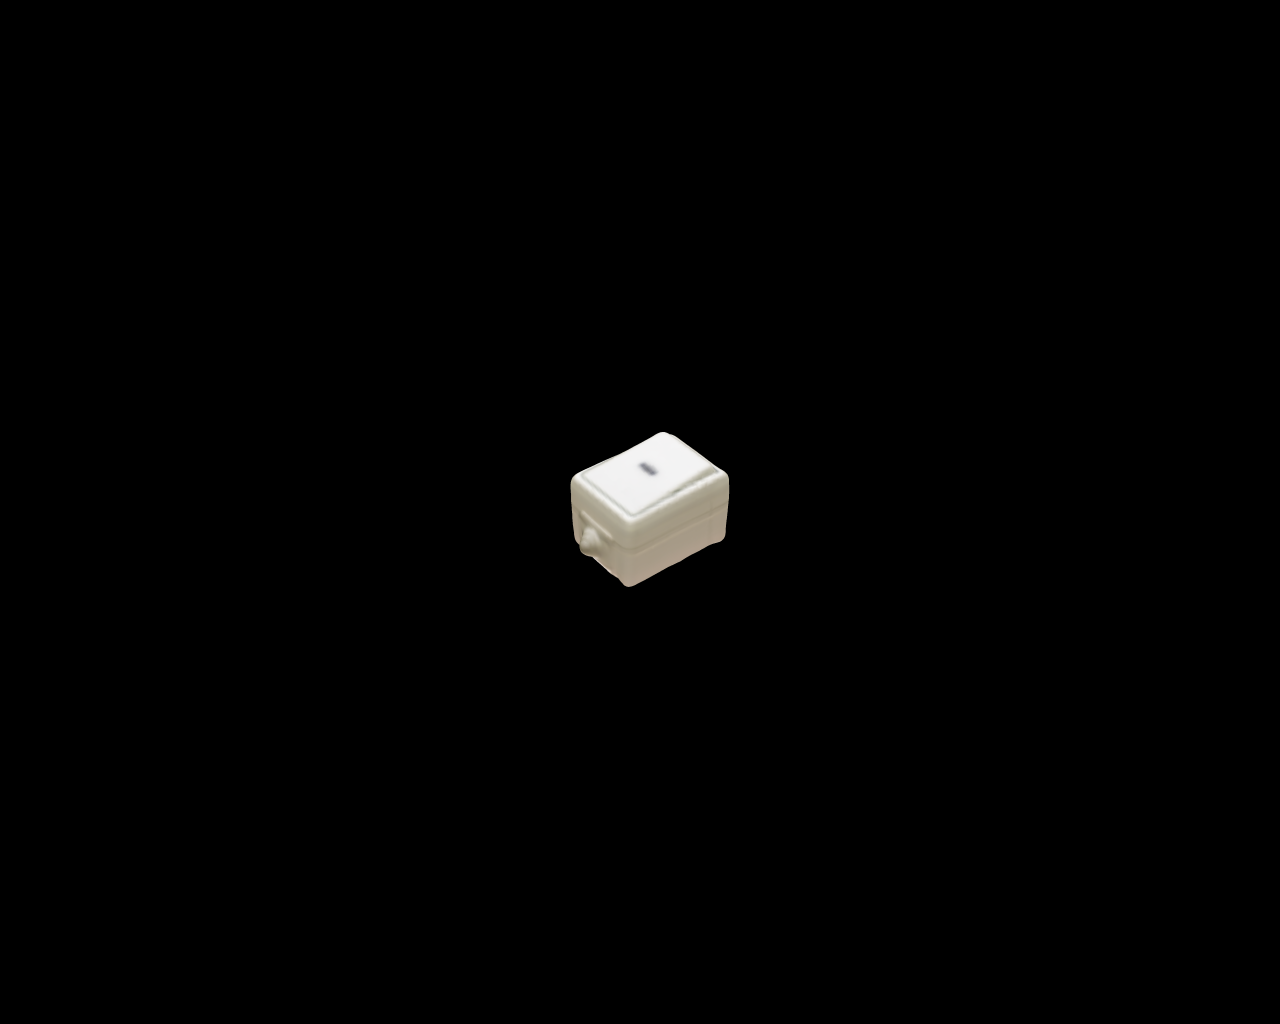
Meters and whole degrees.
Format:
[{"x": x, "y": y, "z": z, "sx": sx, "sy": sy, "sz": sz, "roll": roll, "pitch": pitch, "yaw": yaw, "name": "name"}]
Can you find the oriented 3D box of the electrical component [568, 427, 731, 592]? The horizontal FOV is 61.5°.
[{"x": 0.001, "y": -0.003, "z": 0.650, "sx": 0.096, "sy": 0.061, "sz": 0.062, "roll": -26, "pitch": 46, "yaw": -28, "name": "electrical component"}]
